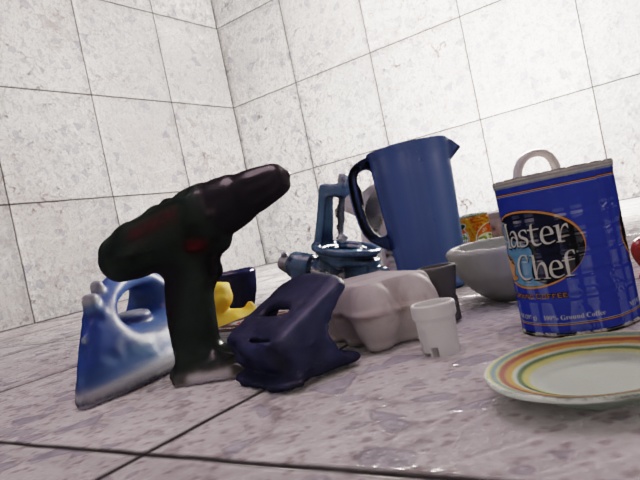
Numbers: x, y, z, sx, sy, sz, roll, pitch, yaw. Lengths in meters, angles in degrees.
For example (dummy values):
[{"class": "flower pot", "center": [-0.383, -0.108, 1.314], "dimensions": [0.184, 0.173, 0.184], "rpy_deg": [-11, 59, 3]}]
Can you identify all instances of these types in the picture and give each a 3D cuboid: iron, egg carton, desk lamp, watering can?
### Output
[{"class": "iron", "center": [-0.236, 0.099, 0.704], "dimensions": [0.118, 0.141, 0.258], "rpy_deg": [-12, 1, 7]}, {"class": "egg carton", "center": [0.061, 0.074, 0.627], "dimensions": [0.107, 0.069, 0.150], "rpy_deg": [-12, 1, -23]}, {"class": "desk lamp", "center": [0.117, -0.020, 1.309], "dimensions": [0.118, 0.213, 0.202], "rpy_deg": [-12, 1, -26]}, {"class": "watering can", "center": [0.384, -0.061, 1.003], "dimensions": [0.101, 0.194, 0.172], "rpy_deg": [-12, 1, -31]}]

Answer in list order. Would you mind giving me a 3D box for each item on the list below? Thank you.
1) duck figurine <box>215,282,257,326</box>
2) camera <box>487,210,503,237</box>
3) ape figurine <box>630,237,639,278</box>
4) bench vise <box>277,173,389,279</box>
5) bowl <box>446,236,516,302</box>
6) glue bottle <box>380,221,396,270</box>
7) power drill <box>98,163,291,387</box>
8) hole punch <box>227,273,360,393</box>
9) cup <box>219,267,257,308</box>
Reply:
[{"class": "duck figurine", "center": [-0.148, 0.106, 0.887], "dimensions": [0.105, 0.086, 0.077], "rpy_deg": [-12, 1, -27]}, {"class": "camera", "center": [0.315, -0.001, 1.127], "dimensions": [0.137, 0.101, 0.143], "rpy_deg": [-12, 1, -10]}, {"class": "ape figurine", "center": [0.394, -0.007, 0.644], "dimensions": [0.076, 0.092, 0.077], "rpy_deg": [-12, 1, -13]}, {"class": "bench vise", "center": [0.006, 0.004, 0.993], "dimensions": [0.207, 0.220, 0.122], "rpy_deg": [-12, 1, 14]}, {"class": "bowl", "center": [0.242, 0.033, 0.696], "dimensions": [0.167, 0.075, 0.167], "rpy_deg": [-12, 1, 0]}, {"class": "glue bottle", "center": [0.148, -0.003, 1.150], "dimensions": [0.037, 0.173, 0.078], "rpy_deg": [-12, 1, -29]}, {"class": "power drill", "center": [-0.120, 0.042, 0.615], "dimensions": [0.229, 0.208, 0.076], "rpy_deg": [-12, 1, 13]}, {"class": "hole punch", "center": [-0.030, 0.084, 0.536], "dimensions": [0.101, 0.091, 0.108], "rpy_deg": [-12, 1, -37]}, {"class": "cup", "center": [-0.150, 0.101, 1.010], "dimensions": [0.092, 0.095, 0.117], "rpy_deg": [-12, 1, -6]}]
